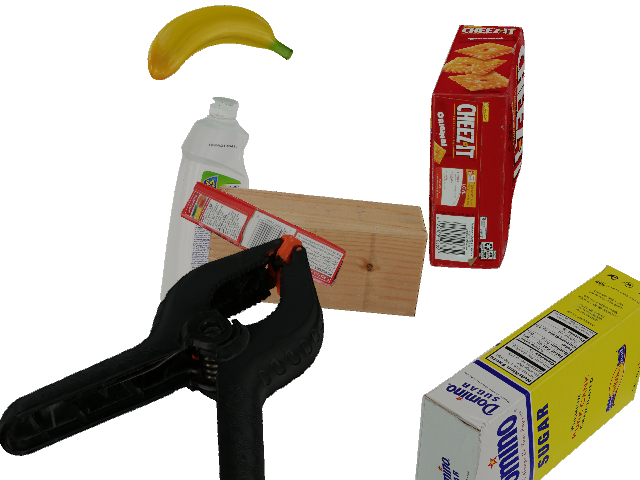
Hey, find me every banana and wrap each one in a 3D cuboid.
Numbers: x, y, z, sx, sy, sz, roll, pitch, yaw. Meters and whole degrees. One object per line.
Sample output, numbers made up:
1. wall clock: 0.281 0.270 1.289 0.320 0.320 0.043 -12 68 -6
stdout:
1. banana: -0.105 -0.196 1.031 0.070 0.037 0.197 44 38 20

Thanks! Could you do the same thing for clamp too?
1. clamp: -0.042 0.059 0.474 0.120 0.039 0.171 28 48 21

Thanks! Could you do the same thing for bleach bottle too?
1. bleach bottle: -0.121 -0.039 1.232 0.102 0.251 0.068 -2 20 -35

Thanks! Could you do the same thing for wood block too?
1. wood block: -0.005 0.010 1.064 0.206 0.091 0.090 6 21 -2

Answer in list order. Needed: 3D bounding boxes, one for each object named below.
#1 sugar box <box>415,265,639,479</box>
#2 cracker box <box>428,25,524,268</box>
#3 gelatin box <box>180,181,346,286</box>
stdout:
1. sugar box: 0.129 0.093 0.628 0.048 0.093 0.175 29 44 34
2. cracker box: 0.149 -0.093 0.991 0.072 0.164 0.213 4 27 13
3. gelatin box: -0.037 -0.004 0.712 0.089 0.030 0.073 26 0 -41
